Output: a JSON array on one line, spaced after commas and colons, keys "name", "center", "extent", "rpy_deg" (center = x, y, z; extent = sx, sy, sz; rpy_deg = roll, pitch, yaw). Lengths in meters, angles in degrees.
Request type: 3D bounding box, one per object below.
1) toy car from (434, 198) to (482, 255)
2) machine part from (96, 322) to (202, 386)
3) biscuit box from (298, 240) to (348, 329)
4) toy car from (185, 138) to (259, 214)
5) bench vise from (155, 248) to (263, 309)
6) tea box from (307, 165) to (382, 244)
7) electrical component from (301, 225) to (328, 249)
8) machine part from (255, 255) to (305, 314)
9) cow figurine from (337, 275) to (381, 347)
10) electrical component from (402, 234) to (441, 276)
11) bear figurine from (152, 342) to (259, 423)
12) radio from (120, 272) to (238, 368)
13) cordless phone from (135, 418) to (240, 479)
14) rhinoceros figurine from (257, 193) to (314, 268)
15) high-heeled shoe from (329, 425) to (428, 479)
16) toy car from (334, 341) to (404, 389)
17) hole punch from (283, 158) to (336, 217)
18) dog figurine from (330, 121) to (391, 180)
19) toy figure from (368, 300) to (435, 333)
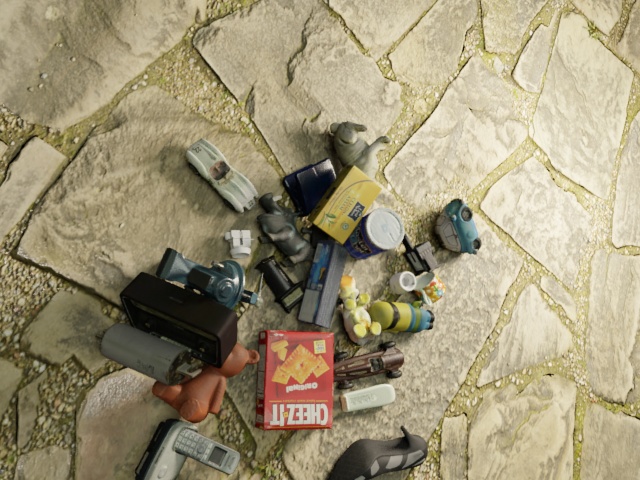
[{"name": "toy car", "center": [0.366, -0.027, 1.463], "extent": [0.103, 0.109, 0.161], "rpy_deg": [-20, 97, -3]}, {"name": "machine part", "center": [-0.346, 0.225, 1.065], "extent": [0.243, 0.079, 0.079], "rpy_deg": [18, 67, 20]}, {"name": "biscuit box", "center": [0.009, 0.104, 1.277], "extent": [0.062, 0.059, 0.202], "rpy_deg": [28, 72, -46]}, {"name": "toy car", "center": [-0.230, -0.149, 1.262], "extent": [0.201, 0.056, 0.073], "rpy_deg": [45, 65, -6]}, {"name": "bench vise", "center": [-0.226, 0.098, 1.161], "extent": [0.240, 0.224, 0.129], "rpy_deg": [29, 70, -46]}, {"name": "tea box", "center": [0.059, -0.087, 1.297], "extent": [0.098, 0.068, 0.169], "rpy_deg": [34, 89, -18]}, {"name": "electrical component", "center": [-0.003, -0.004, 1.340], "extent": [0.094, 0.021, 0.063], "rpy_deg": [8, 75, -21]}, {"name": "machine part", "center": [-0.091, 0.099, 1.271], "extent": [0.084, 0.039, 0.139], "rpy_deg": [-41, 97, -17]}, {"name": "cow figurine", "center": [0.081, 0.171, 1.303], "extent": [0.068, 0.098, 0.167], "rpy_deg": [-10, 63, -20]}, {"name": "electrical component", "center": [0.257, 0.032, 1.411], "extent": [0.048, 0.075, 0.119], "rpy_deg": [-28, 86, -24]}, {"name": "bear figurine", "center": [-0.229, 0.280, 1.120], "extent": [0.120, 0.131, 0.196], "rpy_deg": [32, 71, 25]}, {"name": "radio", "center": [-0.279, 0.162, 1.078], "extent": [0.230, 0.131, 0.073], "rpy_deg": [21, 47, 15]}, {"name": "cordless phone", "center": [-0.265, 0.457, 1.088], "extent": [0.184, 0.089, 0.146], "rpy_deg": [32, 66, -17]}, {"name": "rhinoceros figurine", "center": [-0.086, -0.025, 1.282], "extent": [0.112, 0.073, 0.190], "rpy_deg": [-37, 93, -24]}, {"name": "high-heeled shoe", "center": [0.141, 0.529, 1.260], "extent": [0.249, 0.086, 0.145], "rpy_deg": [-31, 121, -9]}, {"name": "toy car", "center": [0.116, 0.302, 1.299], "extent": [0.202, 0.053, 0.089], "rpy_deg": [-5, 83, -25]}, {"name": "hole punch", "center": [-0.014, -0.132, 1.332], "extent": [0.142, 0.092, 0.115], "rpy_deg": [-31, 94, -29]}, {"name": "dog figurine", "center": [0.076, -0.192, 1.381], "extent": [0.172, 0.121, 0.190], "rpy_deg": [24, 83, 10]}, {"name": "toy figure", "center": [0.204, 0.190, 1.340], "extent": [0.180, 0.089, 0.082], "rpy_deg": [10, 65, -18]}]
